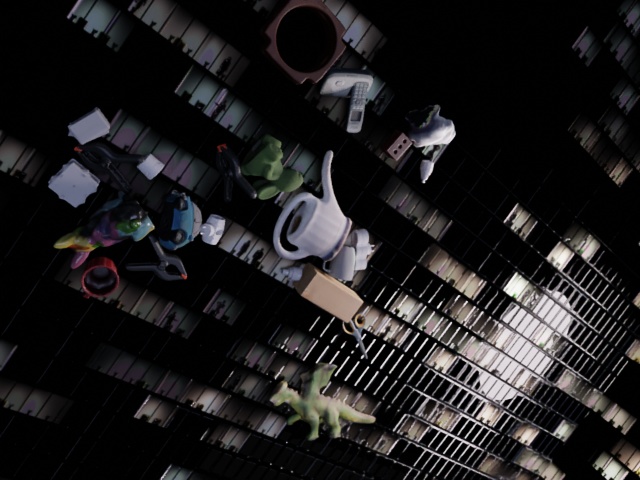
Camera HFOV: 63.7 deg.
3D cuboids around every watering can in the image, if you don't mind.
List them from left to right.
[{"bbox_3d":[0.005,-0.078,1.554,0.222,0.105,0.347,31,95,-29],"label":"watering can"}]

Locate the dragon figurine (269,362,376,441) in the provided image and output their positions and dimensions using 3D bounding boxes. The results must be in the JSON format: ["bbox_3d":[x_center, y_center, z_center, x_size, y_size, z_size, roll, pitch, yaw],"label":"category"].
[{"bbox_3d":[0.015,0.546,1.784,0.411,0.123,0.241,0,100,-23],"label":"dragon figurine"}]

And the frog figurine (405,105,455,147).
[{"bbox_3d":[0.352,-0.333,1.603,0.136,0.126,0.157,-28,133,27],"label":"frog figurine"}]
